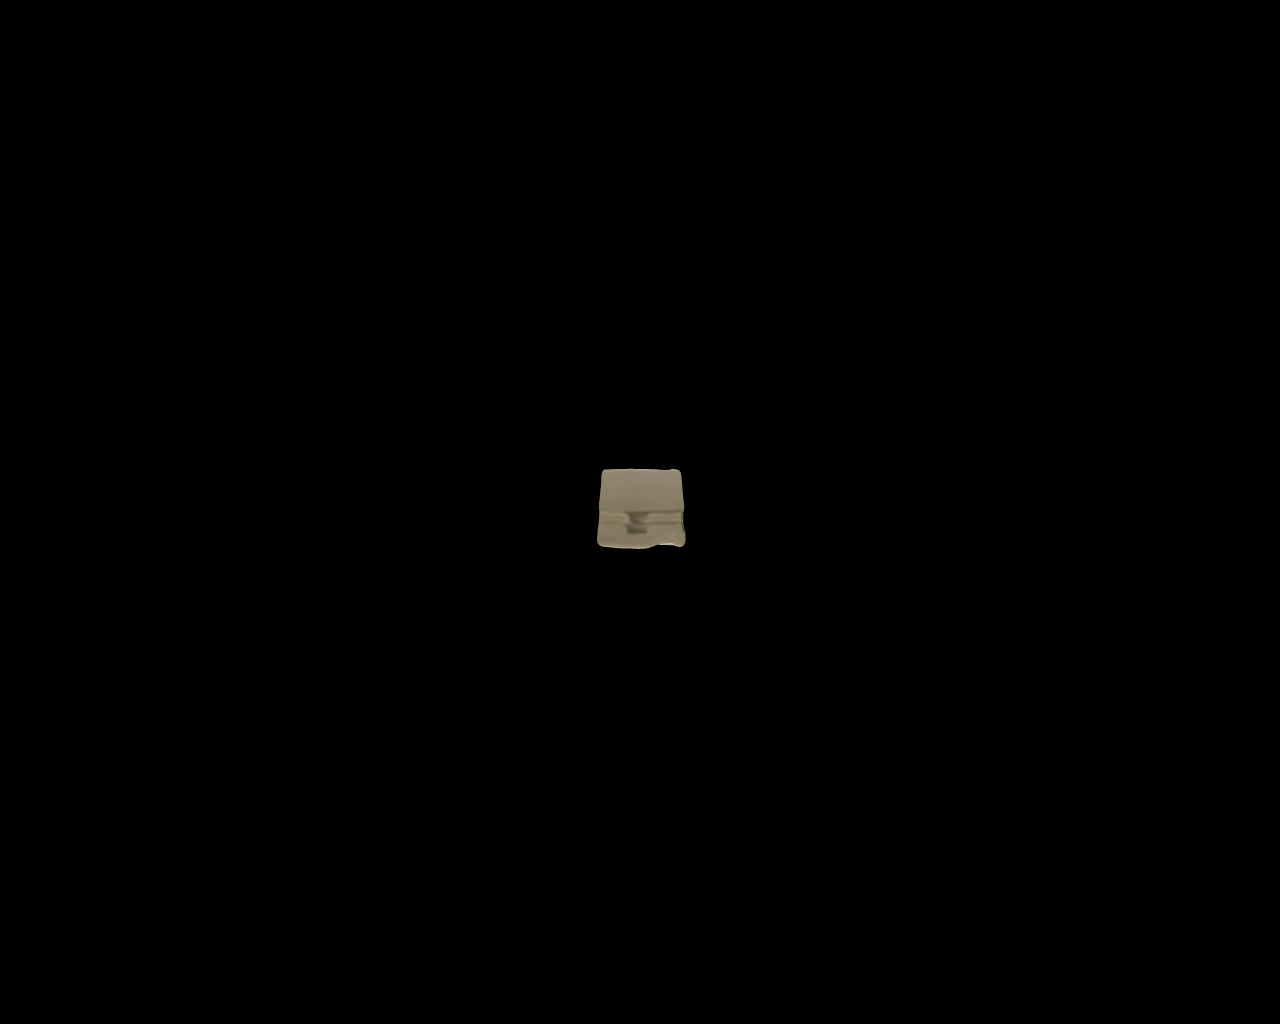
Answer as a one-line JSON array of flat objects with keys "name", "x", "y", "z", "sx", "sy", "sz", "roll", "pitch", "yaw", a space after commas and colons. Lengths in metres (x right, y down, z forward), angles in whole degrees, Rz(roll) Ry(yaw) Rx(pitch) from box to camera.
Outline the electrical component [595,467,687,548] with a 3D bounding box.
[{"name": "electrical component", "x": 0.001, "y": -0.003, "z": 0.650, "sx": 0.055, "sy": 0.047, "sz": 0.055, "roll": 0, "pitch": 0, "yaw": 0}]
